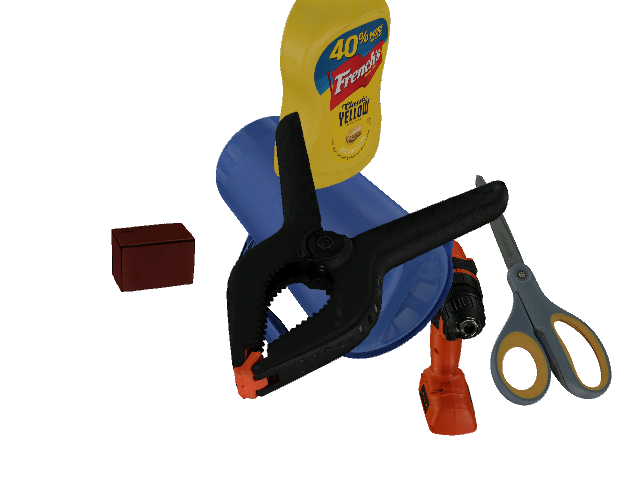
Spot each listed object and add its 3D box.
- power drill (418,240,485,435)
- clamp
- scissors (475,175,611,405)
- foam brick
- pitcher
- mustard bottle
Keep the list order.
[{"bbox_3d":[0.141,0.110,1.136,0.057,0.188,0.184,0,24,-1],"label":"power drill"},{"bbox_3d":[-0.003,0.005,0.661,0.165,0.209,0.036,26,-32,24],"label":"clamp"},{"bbox_3d":[0.142,0.043,0.818,0.096,0.202,0.016,-27,-25,-17],"label":"scissors"},{"bbox_3d":[-0.174,0.016,1.104,0.078,0.051,0.053,-6,22,-20],"label":"foam brick"},{"bbox_3d":[-0.006,-0.006,0.981,0.149,0.145,0.243,-11,39,-31],"label":"pitcher"},{"bbox_3d":[0.011,-0.136,0.807,0.096,0.192,0.058,-29,49,-34],"label":"mustard bottle"}]
